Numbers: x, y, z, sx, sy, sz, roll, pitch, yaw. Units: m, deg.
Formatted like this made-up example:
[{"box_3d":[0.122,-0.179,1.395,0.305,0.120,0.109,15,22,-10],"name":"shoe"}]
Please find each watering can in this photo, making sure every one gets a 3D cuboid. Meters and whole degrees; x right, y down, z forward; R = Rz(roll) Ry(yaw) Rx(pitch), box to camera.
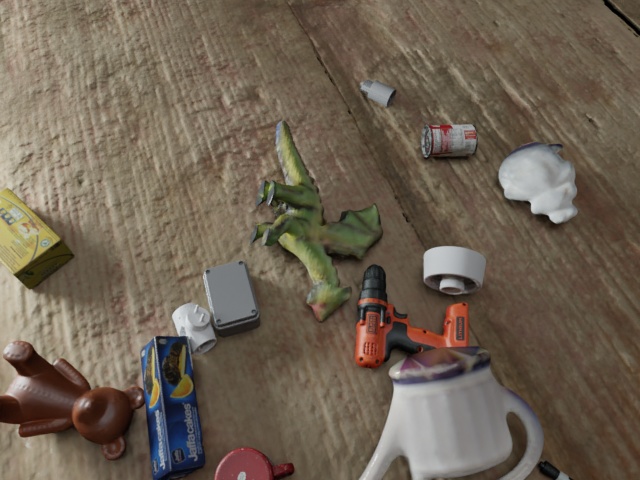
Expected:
[{"box_3d":[0.154,0.282,0.756,0.348,0.103,0.226,-11,81,-5],"name":"watering can"}]

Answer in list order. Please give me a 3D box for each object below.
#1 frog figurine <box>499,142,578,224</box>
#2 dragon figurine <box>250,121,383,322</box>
[{"box_3d":[0.432,-0.107,1.016,0.136,0.121,0.162,-18,66,25],"name":"frog figurine"},{"box_3d":[0.003,-0.050,0.985,0.242,0.120,0.419,15,60,-13],"name":"dragon figurine"}]
